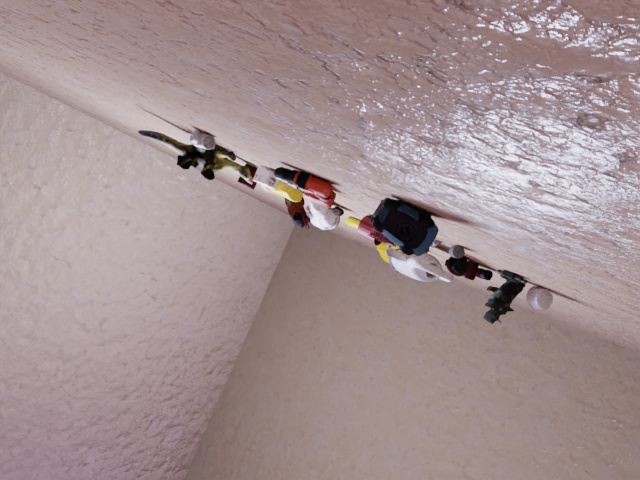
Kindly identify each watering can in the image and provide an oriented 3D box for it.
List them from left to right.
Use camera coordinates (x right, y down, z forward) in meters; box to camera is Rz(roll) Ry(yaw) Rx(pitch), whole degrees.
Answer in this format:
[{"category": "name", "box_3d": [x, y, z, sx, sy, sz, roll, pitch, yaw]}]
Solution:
[{"category": "watering can", "box_3d": [0.330, 0.079, 1.882, 0.345, 0.104, 0.225, 23, 177, -27]}]

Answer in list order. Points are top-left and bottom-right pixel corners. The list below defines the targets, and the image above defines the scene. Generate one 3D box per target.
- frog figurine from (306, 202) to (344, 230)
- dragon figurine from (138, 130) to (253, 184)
[{"category": "frog figurine", "box_3d": [0.006, -0.099, 1.971, 0.138, 0.121, 0.160, 42, -166, 14]}, {"category": "dragon figurine", "box_3d": [-0.416, -0.299, 1.810, 0.409, 0.122, 0.244, 26, -174, -10]}]
